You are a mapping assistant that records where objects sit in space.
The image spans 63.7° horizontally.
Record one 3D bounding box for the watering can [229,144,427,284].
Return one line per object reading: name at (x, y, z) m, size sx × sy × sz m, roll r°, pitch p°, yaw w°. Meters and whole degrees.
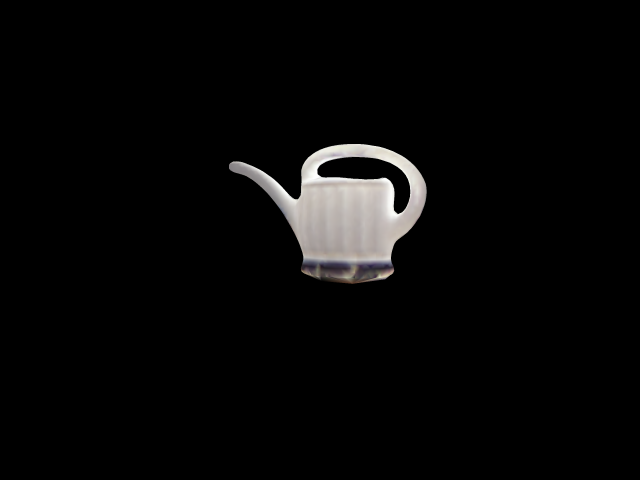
watering can at (0.003, -0.043, 0.850) m, size 0.347 × 0.224 × 0.104 m, roll 1°, pitch 1°, yaw 24°
